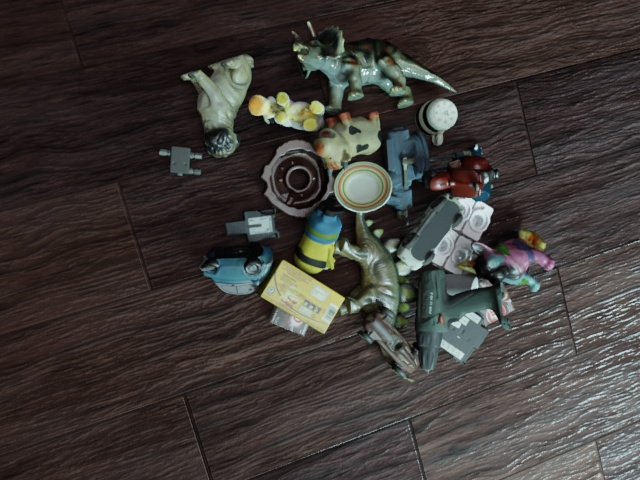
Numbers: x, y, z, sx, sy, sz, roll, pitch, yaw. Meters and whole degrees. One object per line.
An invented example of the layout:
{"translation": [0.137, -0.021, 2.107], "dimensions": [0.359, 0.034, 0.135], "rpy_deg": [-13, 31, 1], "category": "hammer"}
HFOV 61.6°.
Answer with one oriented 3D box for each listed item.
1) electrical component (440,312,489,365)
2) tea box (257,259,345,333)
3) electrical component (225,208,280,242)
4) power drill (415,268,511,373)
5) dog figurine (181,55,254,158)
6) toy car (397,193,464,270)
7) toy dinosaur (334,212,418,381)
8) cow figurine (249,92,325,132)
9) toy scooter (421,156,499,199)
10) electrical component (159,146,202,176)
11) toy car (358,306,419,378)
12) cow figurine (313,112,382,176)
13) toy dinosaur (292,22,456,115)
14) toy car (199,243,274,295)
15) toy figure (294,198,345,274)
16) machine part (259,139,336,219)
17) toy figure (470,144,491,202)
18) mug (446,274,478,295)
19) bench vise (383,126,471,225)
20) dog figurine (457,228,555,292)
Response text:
{"translation": [0.345, 0.223, 1.327], "dimensions": [0.115, 0.058, 0.134], "rpy_deg": [36, 90, -1], "category": "electrical component"}
{"translation": [-0.043, 0.124, 1.200], "dimensions": [0.169, 0.068, 0.098], "rpy_deg": [34, 82, -10], "category": "tea box"}
{"translation": [-0.154, -0.031, 1.216], "dimensions": [0.119, 0.048, 0.074], "rpy_deg": [-11, 95, -12], "category": "electrical component"}
{"translation": [0.314, 0.173, 1.200], "dimensions": [0.207, 0.086, 0.232], "rpy_deg": [-11, 74, 28], "category": "power drill"}
{"translation": [-0.196, -0.292, 1.178], "dimensions": [0.172, 0.121, 0.190], "rpy_deg": [-24, 112, -8], "category": "dog figurine"}
{"translation": [0.257, -0.020, 1.241], "dimensions": [0.073, 0.056, 0.202], "rpy_deg": [42, 76, -11], "category": "toy car"}
{"translation": [0.140, 0.123, 1.267], "dimensions": [0.199, 0.105, 0.470], "rpy_deg": [-9, 100, -16], "category": "toy dinosaur"}
{"translation": [-0.073, -0.287, 1.207], "dimensions": [0.167, 0.098, 0.068], "rpy_deg": [15, 95, 5], "category": "cow figurine"}
{"translation": [0.328, -0.136, 1.180], "dimensions": [0.184, 0.135, 0.075], "rpy_deg": [-19, 114, -29], "category": "toy scooter"}
{"translation": [-0.309, -0.173, 1.186], "dimensions": [0.094, 0.021, 0.063], "rpy_deg": [5, 92, -14], "category": "electrical component"}
{"translation": [0.170, 0.237, 1.226], "dimensions": [0.089, 0.053, 0.202], "rpy_deg": [-46, 114, -11], "category": "toy car"}
{"translation": [0.061, -0.217, 1.200], "dimensions": [0.195, 0.086, 0.127], "rpy_deg": [-16, 92, -43], "category": "cow figurine"}
{"translation": [0.110, -0.398, 1.225], "dimensions": [0.405, 0.131, 0.192], "rpy_deg": [-8, 83, -22], "category": "toy dinosaur"}
{"translation": [-0.180, 0.071, 1.191], "dimensions": [0.162, 0.109, 0.102], "rpy_deg": [-5, 112, -4], "category": "toy car"}
{"translation": [-0.004, -0.006, 1.209], "dimensions": [0.089, 0.082, 0.180], "rpy_deg": [6, 125, -13], "category": "toy figure"}
{"translation": [-0.051, -0.139, 1.230], "dimensions": [0.179, 0.056, 0.179], "rpy_deg": [-1, 95, -13], "category": "machine part"}
{"translation": [0.380, -0.167, 1.308], "dimensions": [0.058, 0.064, 0.154], "rpy_deg": [-1, 59, -1], "category": "toy figure"}
{"translation": [0.314, 0.130, 1.289], "dimensions": [0.109, 0.107, 0.080], "rpy_deg": [-63, 145, -28], "category": "mug"}
{"translation": [0.242, -0.161, 1.266], "dimensions": [0.241, 0.129, 0.223], "rpy_deg": [-9, 98, -8], "category": "bench vise"}
{"translation": [0.434, 0.037, 1.287], "dimensions": [0.219, 0.192, 0.108], "rpy_deg": [11, 130, -17], "category": "dog figurine"}
